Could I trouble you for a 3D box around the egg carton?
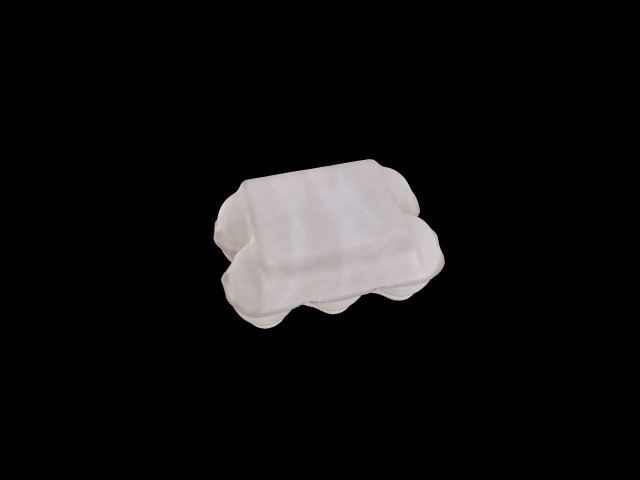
[{"bbox_3d":[0.004,0.001,0.400,0.150,0.069,0.107,-12,50,-10],"label":"egg carton"}]
